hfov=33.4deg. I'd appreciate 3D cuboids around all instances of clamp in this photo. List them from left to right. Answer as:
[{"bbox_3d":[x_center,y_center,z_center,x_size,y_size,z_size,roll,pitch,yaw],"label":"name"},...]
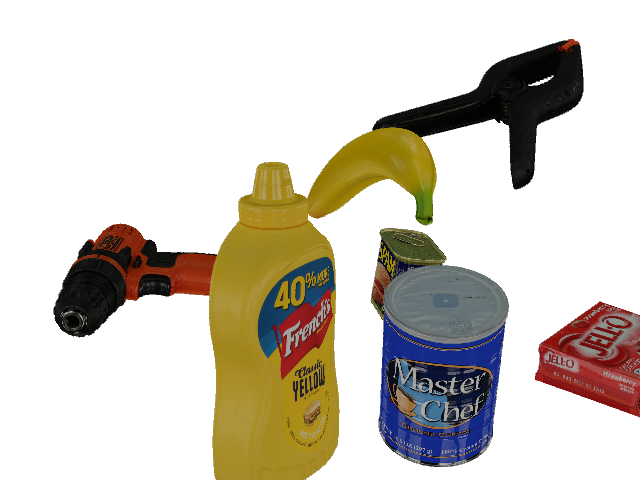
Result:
[{"bbox_3d":[0.172,-0.116,0.938,0.209,0.036,0.165,-32,40,-24],"label":"clamp"}]

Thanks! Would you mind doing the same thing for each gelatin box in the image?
[{"bbox_3d":[0.193,0.075,0.693,0.073,0.030,0.089,19,27,36],"label":"gelatin box"}]

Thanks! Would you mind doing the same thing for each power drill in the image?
[{"bbox_3d":[-0.121,0.040,0.913,0.187,0.057,0.184,8,22,0],"label":"power drill"}]

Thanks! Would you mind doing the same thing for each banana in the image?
[{"bbox_3d":[0.037,-0.050,0.797,0.037,0.069,0.198,27,-8,-20],"label":"banana"}]

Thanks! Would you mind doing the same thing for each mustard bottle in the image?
[{"bbox_3d":[-0.027,0.048,0.641,0.058,0.192,0.096,10,19,34],"label":"mustard bottle"}]

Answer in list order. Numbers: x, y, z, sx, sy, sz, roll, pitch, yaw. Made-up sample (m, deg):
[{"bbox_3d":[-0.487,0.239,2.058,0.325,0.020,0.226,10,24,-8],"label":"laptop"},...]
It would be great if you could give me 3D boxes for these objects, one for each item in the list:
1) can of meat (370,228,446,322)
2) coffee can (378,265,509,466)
[{"bbox_3d":[0.093,0.042,1.160,0.057,0.084,0.102,4,18,-12],"label":"can of meat"},{"bbox_3d":[0.103,0.107,0.912,0.103,0.140,0.103,0,32,0],"label":"coffee can"}]
